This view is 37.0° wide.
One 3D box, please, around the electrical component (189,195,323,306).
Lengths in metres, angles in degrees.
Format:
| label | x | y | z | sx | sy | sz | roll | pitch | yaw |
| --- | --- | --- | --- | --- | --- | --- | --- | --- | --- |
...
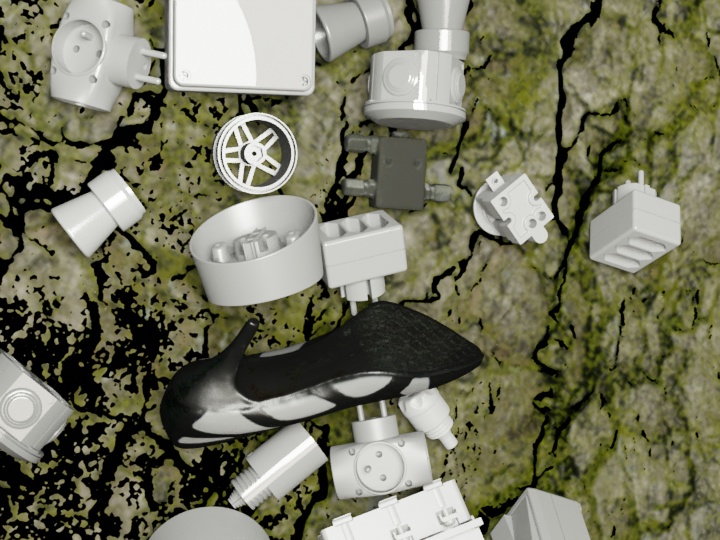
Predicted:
| label | x | y | z | sx | sy | sz | roll | pitch | yaw |
| --- | --- | --- | --- | --- | --- | --- | --- | --- | --- |
| electrical component | -0.076 | -0.013 | 0.810 | 0.099 | 0.099 | 0.064 | -16 | 106 | -14 |

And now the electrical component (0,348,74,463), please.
| label | x | y | z | sx | sy | sz | roll | pitch | yaw |
| --- | --- | --- | --- | --- | --- | --- | --- | --- | --- |
| electrical component | -0.251 | 0.098 | 0.778 | 0.080 | 0.080 | 0.051 | 43 | 78 | -16 |

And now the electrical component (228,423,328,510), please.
| label | x | y | z | sx | sy | sz | roll | pitch | yaw |
| --- | --- | --- | --- | --- | --- | --- | --- | --- | --- |
| electrical component | -0.070 | 0.160 | 0.856 | 0.081 | 0.043 | 0.043 | -38 | 105 | -10 |

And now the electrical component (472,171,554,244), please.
| label | x | y | z | sx | sy | sz | roll | pitch | yaw |
| --- | --- | --- | --- | --- | --- | --- | --- | --- | --- |
| electrical component | 0.122 | -0.051 | 0.884 | 0.048 | 0.055 | 0.066 | -39 | 105 | -9 |

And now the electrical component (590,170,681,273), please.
| label | x | y | z | sx | sy | sz | roll | pitch | yaw |
| --- | --- | --- | --- | --- | --- | --- | --- | --- | --- |
| electrical component | 0.234 | -0.048 | 0.917 | 0.047 | 0.066 | 0.076 | 17 | 62 | -17 |

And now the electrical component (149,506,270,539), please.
| label | x | y | z | sx | sy | sz | roll | pitch | yaw |
| --- | --- | --- | --- | --- | --- | --- | --- | --- | --- |
| electrical component | -0.116 | 0.246 | 0.832 | 0.108 | 0.060 | 0.108 | -3 | 107 | -11 |

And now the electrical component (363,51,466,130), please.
| label | x | y | z | sx | sy | sz | roll | pitch | yaw |
| --- | --- | --- | --- | --- | --- | --- | --- | --- | --- |
| electrical component | 0.044 | -0.139 | 0.840 | 0.080 | 0.080 | 0.051 | 4 | 89 | -17 |

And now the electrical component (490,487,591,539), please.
| label | x | y | z | sx | sy | sz | roll | pitch | yaw |
| --- | --- | --- | --- | --- | --- | --- | --- | --- | --- |
| electrical component | 0.152 | 0.231 | 0.907 | 0.061 | 0.096 | 0.061 | 20 | 119 | -17 |

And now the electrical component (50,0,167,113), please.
| label | x | y | z | sx | sy | sz | roll | pitch | yaw |
| --- | --- | --- | --- | --- | --- | --- | --- | --- | --- |
| electrical component | -0.178 | -0.153 | 0.781 | 0.079 | 0.044 | 0.077 | 14 | 92 | 13 |

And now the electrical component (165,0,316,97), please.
| label | x | y | z | sx | sy | sz | roll | pitch | yaw |
| --- | --- | --- | --- | --- | --- | --- | --- | --- | --- |
| electrical component | -0.091 | -0.186 | 0.806 | 0.109 | 0.056 | 0.108 | 0 | 96 | -16 |

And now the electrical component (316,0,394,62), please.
| label | x | y | z | sx | sy | sz | roll | pitch | yaw |
| --- | --- | --- | --- | --- | --- | --- | --- | --- | --- |
| electrical component | -0.007 | -0.191 | 0.837 | 0.055 | 0.045 | 0.045 | -22 | 101 | -14 |

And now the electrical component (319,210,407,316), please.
| label | x | y | z | sx | sy | sz | roll | pitch | yaw |
| --- | --- | --- | --- | --- | --- | --- | --- | --- | --- |
| electrical component | 0.000 | 0.000 | 0.859 | 0.066 | 0.047 | 0.076 | -13 | 113 | -15 |

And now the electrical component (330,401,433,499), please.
| label | x | y | z | sx | sy | sz | roll | pitch | yaw |
| --- | --- | --- | --- | --- | --- | --- | --- | --- | --- |
| electrical component | 0.014 | 0.140 | 0.871 | 0.077 | 0.044 | 0.079 | -11 | 85 | 4 |

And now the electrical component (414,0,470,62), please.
| label | x | y | z | sx | sy | sz | roll | pitch | yaw |
| --- | --- | --- | --- | --- | --- | --- | --- | --- | --- |
| electrical component | 0.066 | -0.195 | 0.858 | 0.045 | 0.045 | 0.055 | 0 | 96 | -16 |

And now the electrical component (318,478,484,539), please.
| label | x | y | z | sx | sy | sz | roll | pitch | yaw |
| --- | --- | --- | --- | --- | --- | --- | --- | --- | --- |
| electrical component | 0.031 | 0.220 | 0.878 | 0.121 | 0.078 | 0.063 | -18 | 71 | -14 |

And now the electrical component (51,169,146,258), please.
| label | x | y | z | sx | sy | sz | roll | pitch | yaw |
| --- | --- | --- | --- | --- | --- | --- | --- | --- | --- |
| electrical component | -0.193 | -0.043 | 0.797 | 0.055 | 0.045 | 0.045 | -38 | 105 | -10 |

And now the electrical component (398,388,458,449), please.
| label | x | y | z | sx | sy | sz | roll | pitch | yaw |
| --- | --- | --- | --- | --- | --- | --- | --- | --- | --- |
| electrical component | 0.060 | 0.123 | 0.895 | 0.035 | 0.035 | 0.061 | -39 | 107 | -9 |
